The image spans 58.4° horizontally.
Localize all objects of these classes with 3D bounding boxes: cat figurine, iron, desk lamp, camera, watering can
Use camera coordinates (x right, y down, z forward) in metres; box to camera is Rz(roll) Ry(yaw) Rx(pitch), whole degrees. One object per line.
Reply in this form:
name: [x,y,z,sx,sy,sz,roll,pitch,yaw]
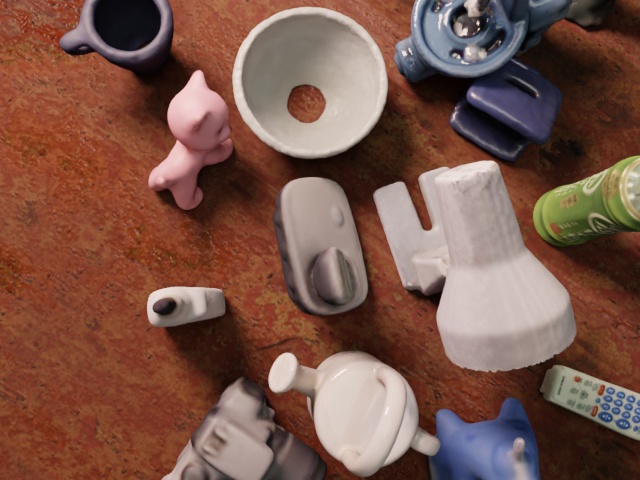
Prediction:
cat figurine: [-0.136,-0.104,0.600,0.067,0.117,0.128,29,82,-1]
iron: [0.192,0.301,0.574,0.118,0.141,0.258,-9,85,-6]
desk lamp: [0.140,0.015,0.564,0.118,0.213,0.203,-20,86,-7]
camera: [-0.072,0.233,0.578,0.137,0.100,0.143,34,82,-1]
watering can: [0.035,0.164,0.548,0.173,0.194,0.101,5,83,-4]

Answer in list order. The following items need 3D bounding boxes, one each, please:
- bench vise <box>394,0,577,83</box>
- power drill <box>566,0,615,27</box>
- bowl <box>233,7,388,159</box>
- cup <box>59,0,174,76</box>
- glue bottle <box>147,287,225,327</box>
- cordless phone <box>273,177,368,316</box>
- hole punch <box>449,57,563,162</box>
bench vise: [0.187,-0.257,0.594,0.207,0.219,0.121,-38,88,-8]
power drill: [0.335,-0.341,0.622,0.075,0.208,0.230,-11,85,-6]
bowl: [-0.012,-0.166,0.640,0.167,0.074,0.167,1,84,-5]
cup: [-0.209,-0.212,0.617,0.118,0.095,0.092,-23,86,-7]
glue bottle: [-0.136,0.064,0.554,0.078,0.173,0.037,-8,84,-5]
cordless phone: [0.005,0.002,0.568,0.094,0.185,0.147,-15,85,-6]
hole punch: [0.215,-0.160,0.651,0.108,0.091,0.101,30,82,-1]
